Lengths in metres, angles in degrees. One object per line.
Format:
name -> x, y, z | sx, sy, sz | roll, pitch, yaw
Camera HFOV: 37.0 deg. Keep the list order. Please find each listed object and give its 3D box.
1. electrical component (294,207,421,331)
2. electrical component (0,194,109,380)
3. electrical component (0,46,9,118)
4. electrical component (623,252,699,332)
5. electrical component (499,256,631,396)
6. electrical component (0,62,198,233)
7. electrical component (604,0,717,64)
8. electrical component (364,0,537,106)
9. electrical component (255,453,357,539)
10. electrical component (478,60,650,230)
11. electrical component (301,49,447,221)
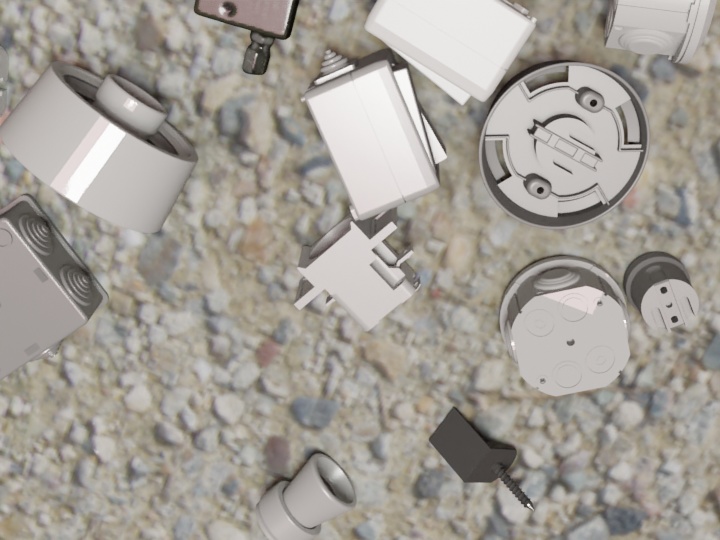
electrical component -> 0.000, 0.000, 0.672 | 0.081, 0.042, 0.063 | -40, 103, 15
electrical component -> -0.226, 0.014, 0.688 | 0.100, 0.048, 0.099 | -32, 105, 11
electrical component -> -0.248, -0.111, 0.643 | 0.058, 0.057, 0.078 | 11, 109, 0
electrical component -> 0.186, 0.014, 0.662 | 0.040, 0.046, 0.040 | 1, 108, 3
electrical component -> 0.128, 0.036, 0.670 | 0.080, 0.051, 0.080 | 1, 108, 3
electrical component -> -0.145, -0.078, 0.624 | 0.108, 0.108, 0.060 | 35, 101, -8
electrical component -> 0.166, -0.156, 0.590 | 0.051, 0.080, 0.080 | 9, 109, 6
electrical component -> 0.043, -0.142, 0.611 | 0.096, 0.061, 0.061 | 31, 108, -6
electrical component -> -0.037, 0.157, 0.725 | 0.055, 0.045, 0.045 | -40, 102, 15
electrical component -> 0.118, -0.075, 0.627 | 0.099, 0.064, 0.099 | 1, 109, 3
electrical component -> 0.009, -0.088, 0.631 | 0.061, 0.061, 0.096 | -22, 106, 10
